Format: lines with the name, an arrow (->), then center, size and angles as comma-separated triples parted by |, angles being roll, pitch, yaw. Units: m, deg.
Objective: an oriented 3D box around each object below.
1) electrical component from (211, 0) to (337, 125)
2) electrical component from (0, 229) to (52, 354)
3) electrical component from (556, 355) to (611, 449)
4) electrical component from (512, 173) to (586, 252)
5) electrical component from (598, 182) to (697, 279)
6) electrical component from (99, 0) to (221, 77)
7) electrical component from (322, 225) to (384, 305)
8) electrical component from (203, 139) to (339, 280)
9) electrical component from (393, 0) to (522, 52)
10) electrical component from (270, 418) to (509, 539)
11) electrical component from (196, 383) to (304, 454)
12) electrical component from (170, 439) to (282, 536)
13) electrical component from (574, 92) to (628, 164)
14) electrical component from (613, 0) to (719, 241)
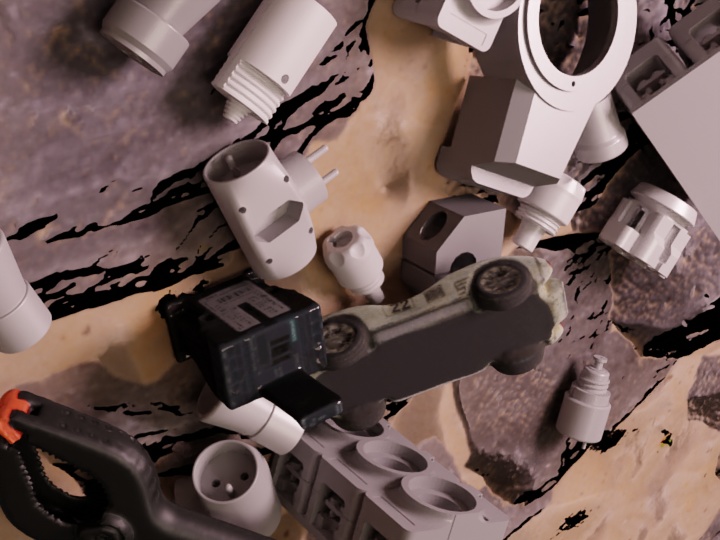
electrical component -> -0.053, -0.121, 0.623 | 0.043, 0.043, 0.081 | 35, 87, -41
electrical component -> -0.195, 0.014, 0.578 | 0.044, 0.044, 0.065 | -39, 133, -17
electrical component -> 0.194, 0.110, 0.916 | 0.040, 0.040, 0.078 | 2, 108, -38
electrical component -> 0.136, -0.044, 0.801 | 0.043, 0.043, 0.062 | 28, 93, -41
electrical component -> 0.236, -0.034, 0.873 | 0.078, 0.058, 0.057 | 28, 94, -41
electrical component -> -0.106, -0.138, 0.574 | 0.045, 0.045, 0.055 | 36, 87, -41
electrical component -> 0.000, 0.000, 0.723 | 0.035, 0.035, 0.061 | -43, 132, -14
electrical component -> -0.047, -0.047, 0.661 | 0.079, 0.043, 0.077 | -38, 128, -18
electrical component -> 0.070, -0.190, 0.678 | 0.050, 0.056, 0.089 | 18, 98, -41
electrical component -> 0.016, 0.153, 0.726 | 0.089, 0.150, 0.061 | 4, 107, -39
electrical component -> -0.067, 0.091, 0.695 | 0.065, 0.044, 0.044 | 33, 88, -23
electrical component -> -0.097, 0.151, 0.705 | 0.079, 0.043, 0.077 | -14, 146, 0
electrical component -> 0.176, -0.109, 0.806 | 0.040, 0.040, 0.046 | -35, 121, -20
electrical component -> 0.282, -0.116, 0.841 | 0.105, 0.060, 0.186 | -36, 133, 15
